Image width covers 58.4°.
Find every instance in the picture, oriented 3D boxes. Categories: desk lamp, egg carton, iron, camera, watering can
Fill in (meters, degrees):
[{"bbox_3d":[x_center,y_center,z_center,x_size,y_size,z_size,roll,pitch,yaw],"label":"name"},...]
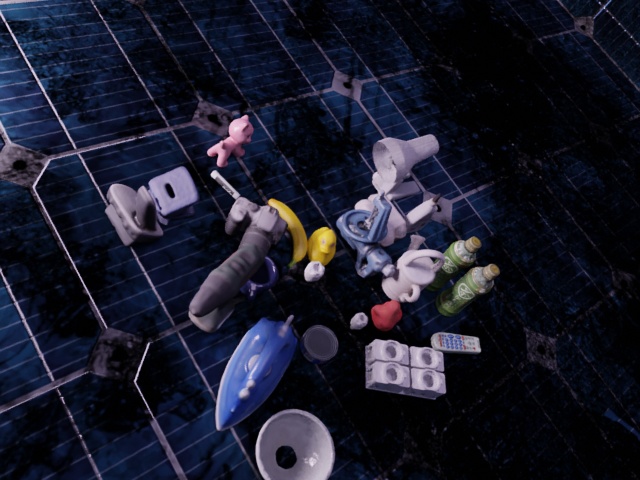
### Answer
[{"bbox_3d":[0.226,-0.210,1.604,0.204,0.213,0.118,-17,69,-32],"label":"desk lamp"},{"bbox_3d":[0.165,-0.054,1.571,0.107,0.069,0.150,-27,75,-35],"label":"egg carton"},{"bbox_3d":[-0.129,0.270,1.190,0.119,0.141,0.258,32,53,-3],"label":"iron"},{"bbox_3d":[-0.159,-0.019,1.378,0.143,0.100,0.137,25,53,-9],"label":"camera"},{"bbox_3d":[0.240,0.069,1.452,0.101,0.194,0.172,-5,63,-27],"label":"watering can"}]

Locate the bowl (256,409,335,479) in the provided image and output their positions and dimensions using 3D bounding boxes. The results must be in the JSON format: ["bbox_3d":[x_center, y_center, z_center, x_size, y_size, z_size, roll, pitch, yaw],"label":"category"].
[{"bbox_3d":[-0.058,0.436,1.162,0.168,0.074,0.167,12,57,-18],"label":"bowl"}]

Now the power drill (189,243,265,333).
[{"bbox_3d":[-0.208,0.113,1.206,0.075,0.208,0.230,38,52,1],"label":"power drill"}]

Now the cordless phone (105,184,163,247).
[{"bbox_3d":[-0.399,-0.083,1.251,0.094,0.185,0.147,-31,76,-35],"label":"cordless phone"}]

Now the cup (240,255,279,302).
[{"bbox_3d":[-0.153,0.101,1.311,0.092,0.095,0.118,21,54,-12],"label":"cup"}]

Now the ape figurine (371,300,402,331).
[{"bbox_3d":[0.171,0.179,1.416,0.078,0.092,0.076,27,53,-8],"label":"ape figurine"}]

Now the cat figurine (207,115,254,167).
[{"bbox_3d":[-0.222,-0.266,1.489,0.067,0.117,0.128,43,53,4],"label":"cat figurine"}]

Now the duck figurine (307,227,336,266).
[{"bbox_3d":[0.013,0.005,1.453,0.078,0.086,0.104,20,54,-13],"label":"duck figurine"}]

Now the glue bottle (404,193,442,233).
[{"bbox_3d":[0.287,-0.078,1.576,0.078,0.173,0.037,-12,66,-30],"label":"glue bottle"}]

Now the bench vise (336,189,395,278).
[{"bbox_3d":[0.146,-0.018,1.445,0.207,0.219,0.122,46,53,7],"label":"bench vise"}]

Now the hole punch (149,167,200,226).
[{"bbox_3d":[-0.346,-0.105,1.349,0.101,0.091,0.108,-17,69,-32],"label":"hole punch"}]
